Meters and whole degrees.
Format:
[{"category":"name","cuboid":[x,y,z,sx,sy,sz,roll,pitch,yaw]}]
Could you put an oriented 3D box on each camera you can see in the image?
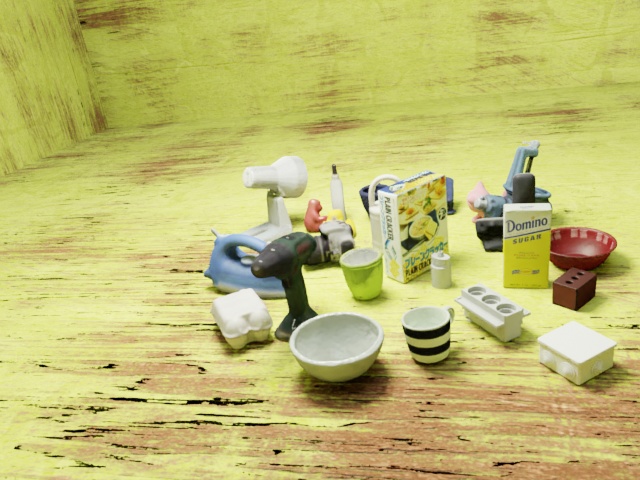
[{"category":"camera","cuboid":[0.013,0.005,1.428,0.137,0.101,0.143,-11,24,-7]}]

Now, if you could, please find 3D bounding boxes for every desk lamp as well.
[{"category":"desk lamp","cuboid":[-0.131,-0.118,1.612,0.204,0.214,0.117,-25,29,-33]}]

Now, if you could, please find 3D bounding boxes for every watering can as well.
[{"category":"watering can","cuboid":[0.175,-0.067,1.424,0.101,0.194,0.172,-15,25,-15]}]

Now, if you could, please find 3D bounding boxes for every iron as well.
[{"category":"iron","cuboid":[-0.152,0.048,1.331,0.257,0.141,0.119,7,28,30]}]

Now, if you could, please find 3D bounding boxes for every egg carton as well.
[{"category":"egg carton","cuboid":[-0.160,0.159,1.174,0.107,0.069,0.150,-17,25,-20]}]

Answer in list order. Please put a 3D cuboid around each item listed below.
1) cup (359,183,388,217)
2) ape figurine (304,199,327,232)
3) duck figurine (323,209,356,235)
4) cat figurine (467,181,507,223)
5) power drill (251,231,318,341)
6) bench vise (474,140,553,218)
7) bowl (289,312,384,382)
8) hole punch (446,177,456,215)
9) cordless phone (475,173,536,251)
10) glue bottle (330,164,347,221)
[{"category":"cup","cuboid":[0.163,-0.109,1.646,0.091,0.095,0.118,-2,24,13]},{"category":"ape figurine","cuboid":[-0.012,-0.073,1.625,0.076,0.092,0.077,-14,24,-13]},{"category":"duck figurine","cuboid":[0.048,-0.042,1.542,0.105,0.086,0.077,-26,29,-34]},{"category":"cat figurine","cuboid":[0.439,-0.098,1.508,0.128,0.118,0.067,-12,24,-9]},{"category":"power drill","cuboid":[-0.061,0.088,1.130,0.075,0.209,0.230,1,25,19]},{"category":"bench vise","cuboid":[0.494,-0.130,1.435,0.208,0.220,0.121,-21,27,-27]},{"category":"bowl","cuboid":[0.032,0.200,1.014,0.167,0.075,0.167,-7,24,3]},{"category":"hole punch","cuboid":[0.333,-0.126,1.638,0.108,0.091,0.101,-1,25,15]},{"category":"cordless phone","cuboid":[0.444,-0.072,1.363,0.147,0.185,0.094,-3,24,12]},{"category":"glue bottle","cuboid":[0.050,-0.136,1.645,0.037,0.173,0.078,-6,24,5]}]
